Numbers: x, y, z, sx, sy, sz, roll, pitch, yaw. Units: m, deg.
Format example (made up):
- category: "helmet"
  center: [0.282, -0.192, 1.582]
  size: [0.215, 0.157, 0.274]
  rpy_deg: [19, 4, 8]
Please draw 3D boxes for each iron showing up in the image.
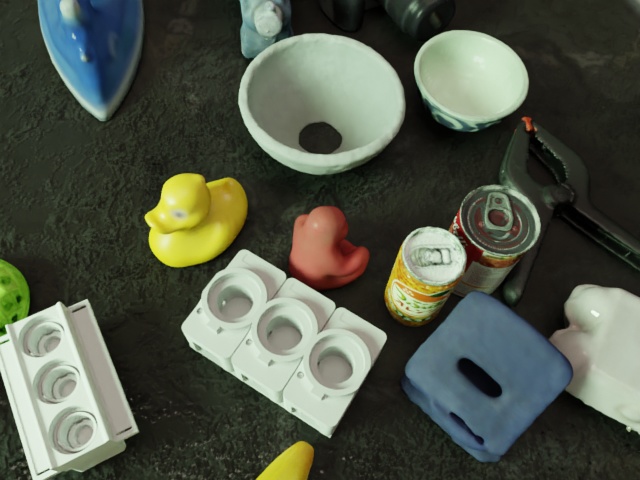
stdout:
- category: "iron"
  center: [-0.260, -0.272, 0.618]
  size: [0.119, 0.141, 0.258]
  rpy_deg: [-12, 64, -9]

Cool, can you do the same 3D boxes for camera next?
- category: "camera"
  center: [0.087, -0.304, 0.675]
  size: [0.143, 0.101, 0.136]
  rpy_deg: [-25, 67, -15]

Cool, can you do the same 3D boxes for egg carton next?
- category: "egg carton"
  center: [0.273, 0.109, 0.492]
  size: [0.150, 0.069, 0.107]
  rpy_deg: [28, 65, 11]

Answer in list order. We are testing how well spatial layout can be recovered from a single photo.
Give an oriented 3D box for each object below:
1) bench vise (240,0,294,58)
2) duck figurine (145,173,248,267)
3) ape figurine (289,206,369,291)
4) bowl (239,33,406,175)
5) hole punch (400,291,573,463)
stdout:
- category: "bench vise"
  center: [-0.055, -0.322, 0.610]
  size: [0.121, 0.220, 0.207]
  rpy_deg: [-23, 66, -14]
- category: "duck figurine"
  center: [-0.117, -0.031, 0.534]
  size: [0.105, 0.086, 0.077]
  rpy_deg: [-38, 71, -19]
- category: "ape figurine"
  center: [0.005, 0.002, 0.520]
  size: [0.076, 0.092, 0.077]
  rpy_deg: [-32, 69, -17]
- category: "bowl"
  center: [0.001, -0.129, 0.596]
  size: [0.167, 0.075, 0.167]
  rpy_deg: [1, 63, -2]
- category: "hole punch"
  center: [0.134, 0.114, 0.471]
  size: [0.108, 0.091, 0.101]
  rpy_deg: [41, 68, 16]
